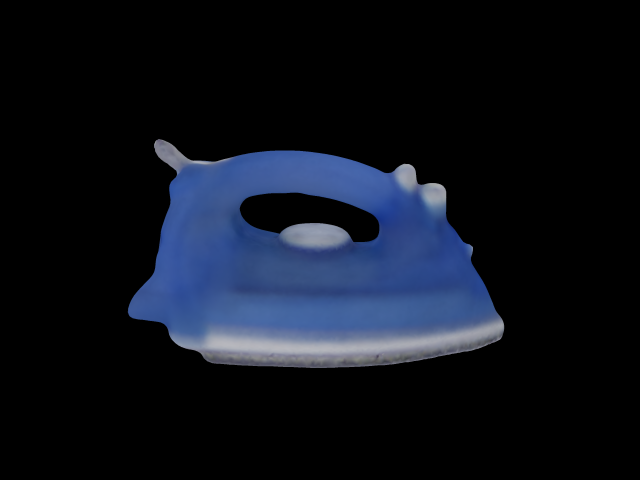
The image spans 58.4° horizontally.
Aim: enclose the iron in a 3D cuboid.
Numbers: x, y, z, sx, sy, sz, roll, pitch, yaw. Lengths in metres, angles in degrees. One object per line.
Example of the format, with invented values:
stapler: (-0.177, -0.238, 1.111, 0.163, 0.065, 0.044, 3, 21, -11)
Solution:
iron: (0.004, 0.001, 0.400, 0.258, 0.141, 0.118, 1, 19, 2)
